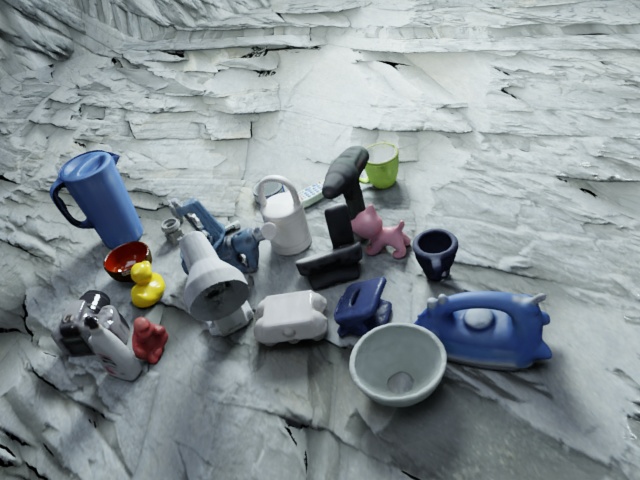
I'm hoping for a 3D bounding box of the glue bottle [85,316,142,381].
[{"bbox_3d":[-0.413,0.206,1.112,0.078,0.173,0.037,5,43,22],"label":"glue bottle"}]

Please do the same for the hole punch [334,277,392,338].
[{"bbox_3d":[0.080,0.129,1.121,0.100,0.091,0.109,5,43,22],"label":"hole punch"}]

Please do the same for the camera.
[{"bbox_3d":[-0.491,0.166,1.240,0.143,0.101,0.136,-9,40,7],"label":"camera"}]

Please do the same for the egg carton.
[{"bbox_3d":[-0.058,0.159,1.144,0.150,0.069,0.107,-9,40,6],"label":"egg carton"}]

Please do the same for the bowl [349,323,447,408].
[{"bbox_3d":[0.138,0.229,0.999,0.167,0.075,0.167,-8,40,7],"label":"bowl"}]

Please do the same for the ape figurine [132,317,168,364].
[{"bbox_3d":[-0.354,0.196,1.171,0.078,0.092,0.075,-32,43,-20],"label":"ape figurine"}]

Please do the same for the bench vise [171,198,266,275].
[{"bbox_3d":[-0.234,-0.022,1.291,0.207,0.220,0.121,-21,40,-8],"label":"bench vise"}]

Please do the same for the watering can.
[{"bbox_3d":[-0.085,-0.061,1.313,0.101,0.194,0.172,-13,39,1],"label":"watering can"}]

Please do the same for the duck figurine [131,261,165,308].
[{"bbox_3d":[-0.404,0.095,1.310,0.077,0.086,0.104,-6,40,10],"label":"duck figurine"}]

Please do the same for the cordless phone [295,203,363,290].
[{"bbox_3d":[0.011,0.004,1.214,0.147,0.185,0.094,-20,40,-6],"label":"cordless phone"}]

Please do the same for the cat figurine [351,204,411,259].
[{"bbox_3d":[0.130,-0.025,1.266,0.127,0.118,0.067,3,43,20],"label":"cat figurine"}]

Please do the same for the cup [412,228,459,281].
[{"bbox_3d":[0.238,0.047,1.168,0.091,0.095,0.117,-6,40,11],"label":"cup"}]

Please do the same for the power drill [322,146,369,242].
[{"bbox_3d":[0.068,-0.101,1.303,0.075,0.209,0.230,2,42,19],"label":"power drill"}]

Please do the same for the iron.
[{"bbox_3d":[0.273,0.140,1.011,0.257,0.142,0.119,0,42,17],"label":"iron"}]

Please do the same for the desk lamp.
[{"bbox_3d":[-0.213,0.097,1.150,0.118,0.214,0.202,-25,41,-13],"label":"desk lamp"}]
